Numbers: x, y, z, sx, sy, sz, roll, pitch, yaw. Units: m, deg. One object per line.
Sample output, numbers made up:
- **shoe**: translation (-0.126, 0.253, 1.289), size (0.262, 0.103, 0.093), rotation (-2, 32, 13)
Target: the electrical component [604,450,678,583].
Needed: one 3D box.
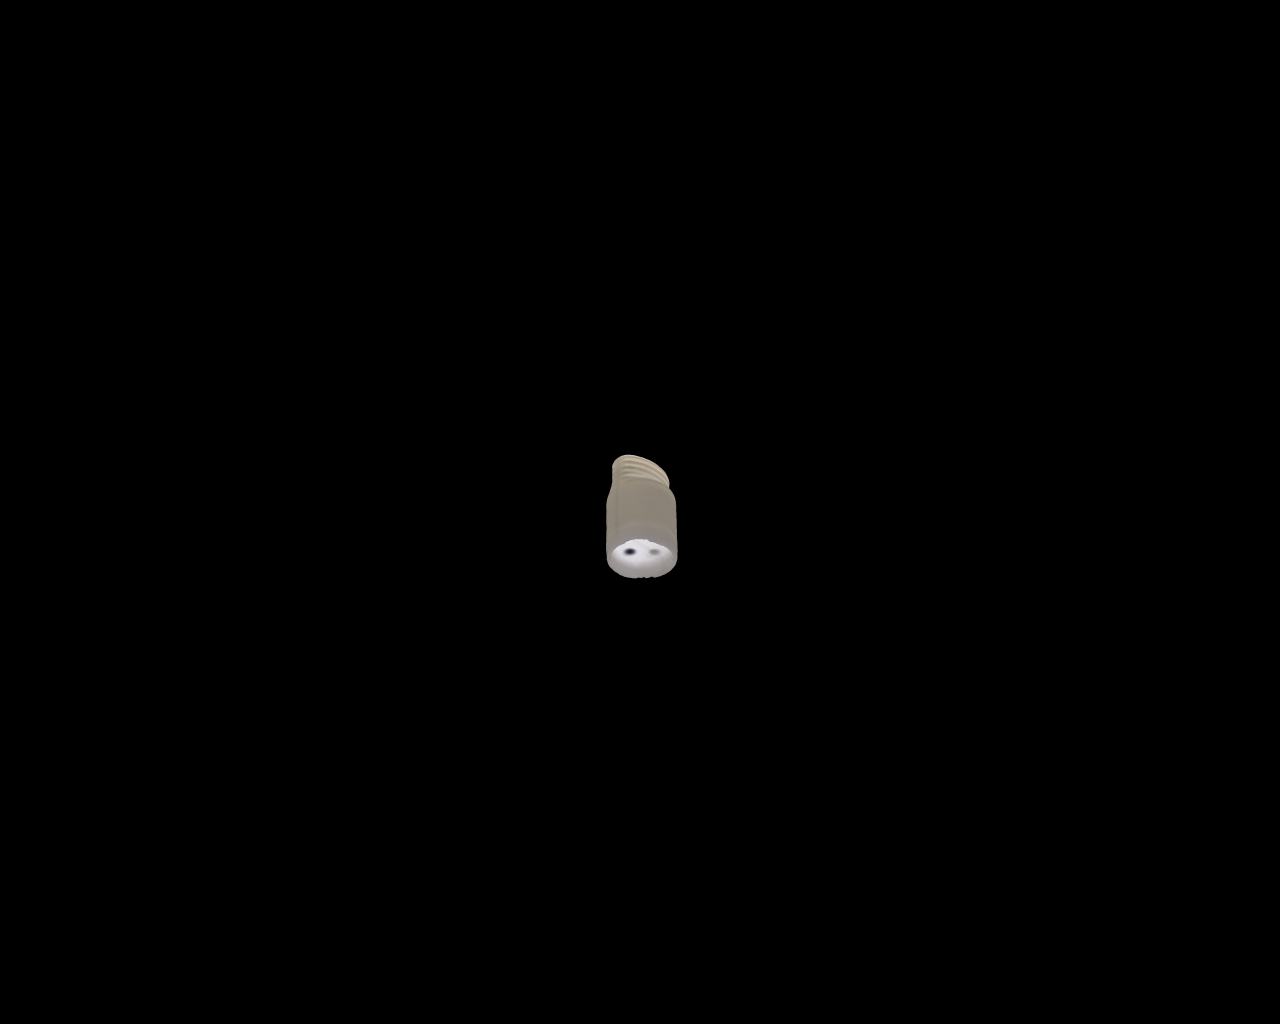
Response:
- **electrical component**: translation (0.001, -0.003, 0.650), size (0.043, 0.081, 0.043), rotation (0, -37, 0)
